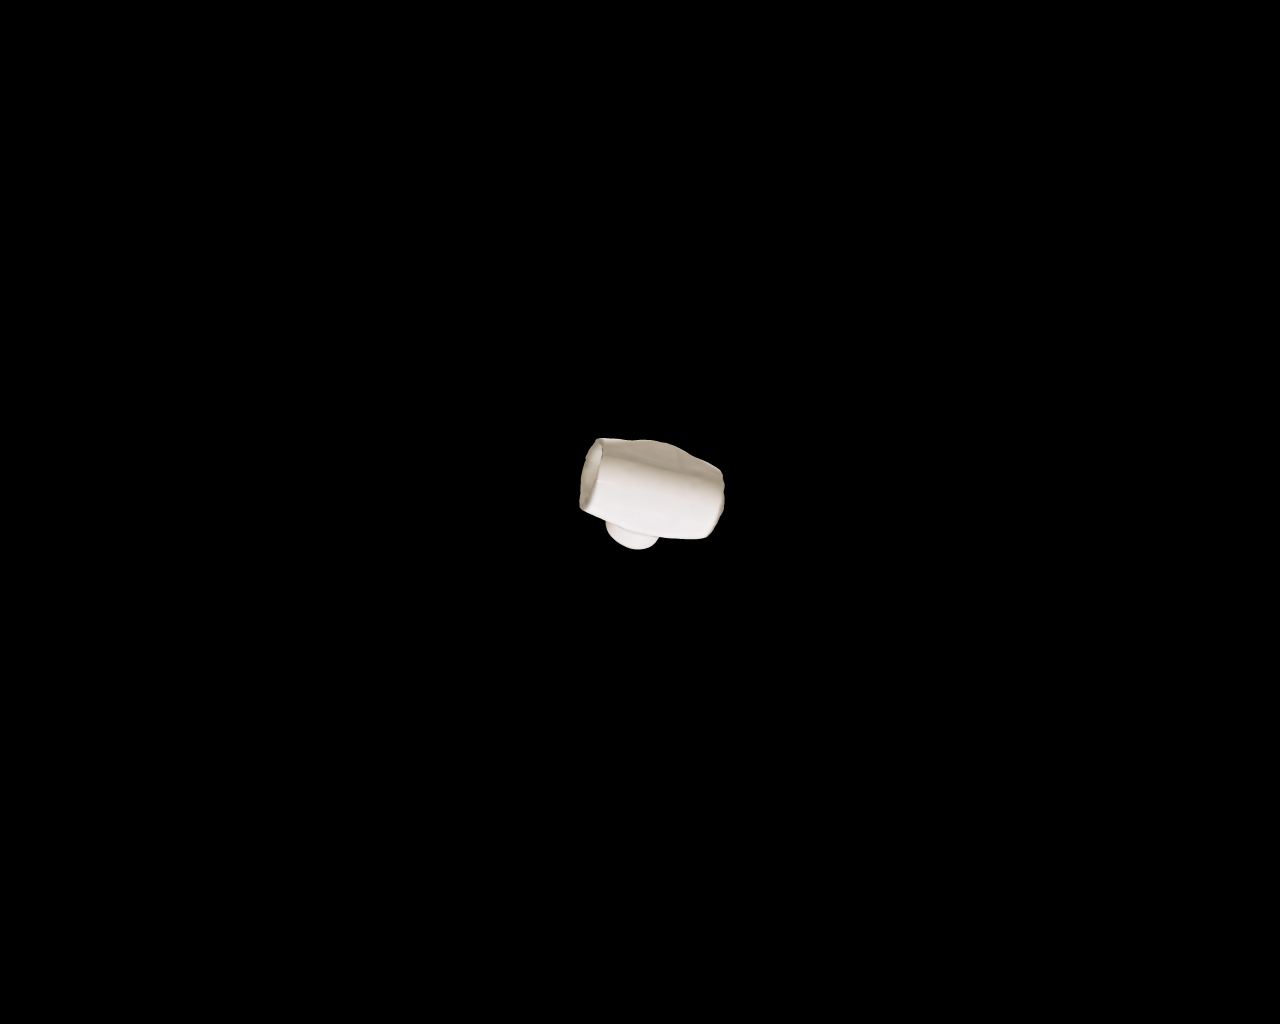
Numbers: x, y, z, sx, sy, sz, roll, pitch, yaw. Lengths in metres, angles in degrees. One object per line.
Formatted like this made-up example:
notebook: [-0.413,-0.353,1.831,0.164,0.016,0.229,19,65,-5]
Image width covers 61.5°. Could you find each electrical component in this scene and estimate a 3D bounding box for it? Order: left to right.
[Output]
electrical component: [0.001,-0.003,0.650,0.077,0.044,0.079,14,-43,-15]
